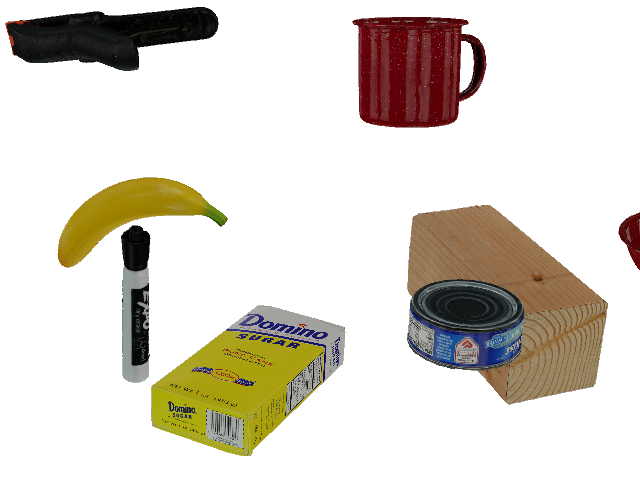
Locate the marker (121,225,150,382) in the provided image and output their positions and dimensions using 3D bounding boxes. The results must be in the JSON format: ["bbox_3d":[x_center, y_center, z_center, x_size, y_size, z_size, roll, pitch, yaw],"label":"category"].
[{"bbox_3d":[-0.125,0.044,0.723,0.020,0.121,0.020,4,31,-3],"label":"marker"}]

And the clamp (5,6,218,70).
[{"bbox_3d":[-0.168,-0.161,0.834,0.172,0.039,0.120,13,23,34],"label":"clamp"}]

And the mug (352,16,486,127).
[{"bbox_3d":[0.083,-0.138,0.870,0.117,0.081,0.093,-8,17,-25],"label":"mug"}]

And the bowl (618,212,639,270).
[{"bbox_3d":[0.402,0.017,1.145,0.162,0.055,0.162,-3,23,1],"label":"bowl"}]

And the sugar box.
[{"bbox_3d":[-0.057,0.113,0.911,0.093,0.048,0.176,14,28,23],"label":"sugar box"}]

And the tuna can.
[{"bbox_3d":[0.108,0.061,0.795,0.086,0.034,0.086,1,24,-1],"label":"tuna can"}]

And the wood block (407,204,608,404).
[{"bbox_3d":[0.165,0.051,0.990,0.090,0.090,0.206,-8,28,-18],"label":"wood block"}]

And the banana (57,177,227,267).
[{"bbox_3d":[-0.186,-0.021,1.015,0.198,0.069,0.037,-13,19,28],"label":"banana"}]
